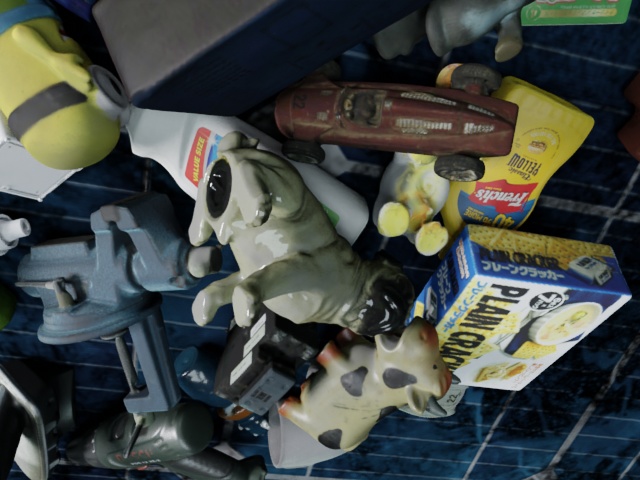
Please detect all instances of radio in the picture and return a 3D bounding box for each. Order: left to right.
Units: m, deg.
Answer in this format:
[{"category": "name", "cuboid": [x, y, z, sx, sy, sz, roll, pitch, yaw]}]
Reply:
[{"category": "radio", "cuboid": [-0.018, -0.164, 0.351, 0.230, 0.131, 0.073, -22, 88, 25]}]

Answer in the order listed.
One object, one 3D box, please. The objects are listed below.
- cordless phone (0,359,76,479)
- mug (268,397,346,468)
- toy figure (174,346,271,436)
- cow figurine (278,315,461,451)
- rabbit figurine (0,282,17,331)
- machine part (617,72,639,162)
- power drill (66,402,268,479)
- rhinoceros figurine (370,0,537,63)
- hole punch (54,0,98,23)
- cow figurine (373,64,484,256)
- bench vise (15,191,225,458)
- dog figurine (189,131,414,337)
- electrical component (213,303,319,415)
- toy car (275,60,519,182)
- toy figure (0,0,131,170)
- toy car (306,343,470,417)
[{"category": "cordless phone", "cuboid": [-0.337, 0.239, 0.593, 0.089, 0.184, 0.146, 5, 120, -14]}, {"category": "mug", "cuboid": [-0.009, 0.254, 0.692, 0.107, 0.081, 0.109, 0, 116, -15]}, {"category": "toy figure", "cuboid": [-0.111, 0.186, 0.654, 0.058, 0.064, 0.154, -52, 123, -16]}, {"category": "cow figurine", "cuboid": [0.054, 0.151, 0.556, 0.127, 0.085, 0.194, 40, 122, 9]}, {"category": "rabbit figurine", "cuboid": [-0.380, 0.066, 0.491, 0.121, 0.170, 0.158, -3, 122, -4]}, {"category": "machine part", "cuboid": [0.405, -0.124, 0.494, 0.201, 0.087, 0.201, 31, 114, -20]}, {"category": "power drill", "cuboid": [-0.186, 0.279, 0.688, 0.232, 0.086, 0.207, -29, 118, 33]}, {"category": "rhinoceros figurine", "cuboid": [0.125, -0.200, 0.409, 0.190, 0.112, 0.073, -29, 148, 11]}, {"category": "hole punch", "cuboid": [-0.191, -0.211, 0.376, 0.142, 0.116, 0.092, 39, 119, -24]}, {"category": "cow figurine", "cuboid": [0.101, -0.077, 0.502, 0.068, 0.098, 0.167, 20, 99, -10]}, {"category": "bench vise", "cuboid": [-0.182, 0.077, 0.534, 0.224, 0.129, 0.240, -8, 104, 9]}, {"category": "dog figurine", "cuboid": [-0.003, 0.001, 0.468, 0.190, 0.121, 0.172, 2, 93, -36]}, {"category": "electrical component", "cuboid": [-0.058, 0.113, 0.570, 0.058, 0.134, 0.115, 31, 116, -21]}, {"category": "toy car", "cuboid": [0.053, -0.101, 0.438, 0.202, 0.053, 0.089, 11, 84, 25]}, {"category": "toy figure", "cuboid": [-0.225, -0.136, 0.412, 0.089, 0.082, 0.180, -42, 97, 15]}, {"category": "toy car", "cuboid": [0.083, 0.175, 0.664, 0.202, 0.056, 0.073, 9, 120, -11]}]
